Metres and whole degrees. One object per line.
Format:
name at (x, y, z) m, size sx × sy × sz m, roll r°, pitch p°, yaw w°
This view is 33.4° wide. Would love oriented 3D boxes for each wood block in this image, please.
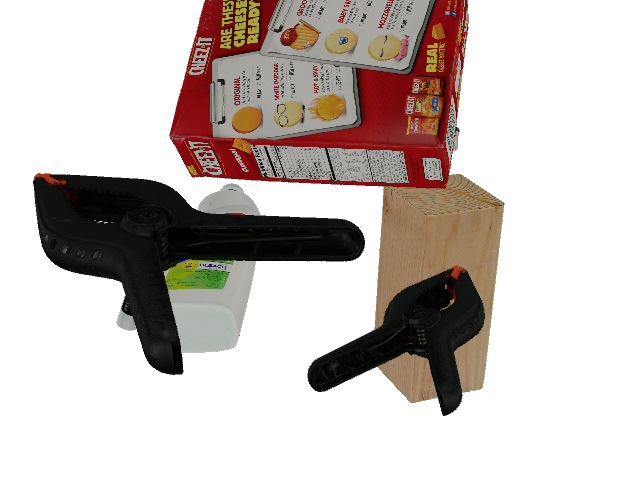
wood block at (0.116, 0.048, 1.080) m, size 0.090 × 0.206 × 0.091 m, roll -8°, pitch 26°, yaw -22°

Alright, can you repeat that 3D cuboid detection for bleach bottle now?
bleach bottle at (-0.121, 0.017, 1.164) m, size 0.102 × 0.068 × 0.250 m, roll 0°, pitch 35°, yaw 5°

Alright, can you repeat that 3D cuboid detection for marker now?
marker at (-0.149, 0.023, 0.914) m, size 0.020 × 0.121 × 0.020 m, roll 19°, pitch 23°, yaw -8°

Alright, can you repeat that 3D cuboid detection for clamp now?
clamp at (0.084, 0.075, 0.813) m, size 0.120 × 0.039 × 0.171 m, roll 18°, pitch 41°, yaw 34°
clamp at (-0.090, -0.002, 0.635) m, size 0.164 × 0.036 × 0.210 m, roll -25°, pitch 38°, yaw -38°

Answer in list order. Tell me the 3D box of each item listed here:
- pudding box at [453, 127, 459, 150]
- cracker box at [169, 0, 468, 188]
pudding box at (0.119, -0.140, 1.462) m, size 0.113 × 0.039 × 0.090 m, roll -25°, pitch 39°, yaw -30°
cracker box at (0.005, -0.127, 0.855) m, size 0.214 × 0.164 × 0.072 m, roll 3°, pitch -29°, yaw 13°
